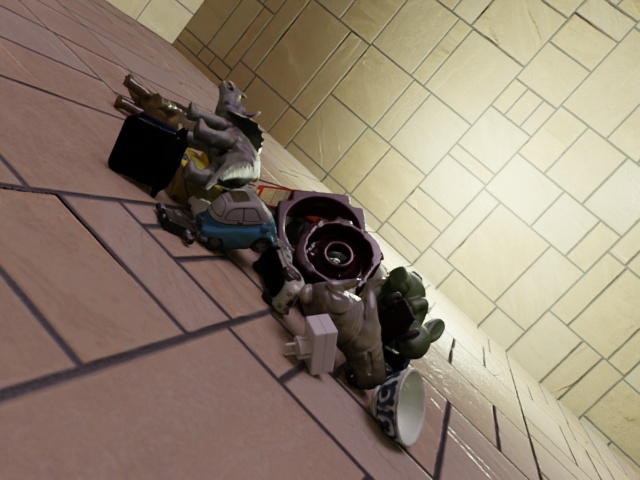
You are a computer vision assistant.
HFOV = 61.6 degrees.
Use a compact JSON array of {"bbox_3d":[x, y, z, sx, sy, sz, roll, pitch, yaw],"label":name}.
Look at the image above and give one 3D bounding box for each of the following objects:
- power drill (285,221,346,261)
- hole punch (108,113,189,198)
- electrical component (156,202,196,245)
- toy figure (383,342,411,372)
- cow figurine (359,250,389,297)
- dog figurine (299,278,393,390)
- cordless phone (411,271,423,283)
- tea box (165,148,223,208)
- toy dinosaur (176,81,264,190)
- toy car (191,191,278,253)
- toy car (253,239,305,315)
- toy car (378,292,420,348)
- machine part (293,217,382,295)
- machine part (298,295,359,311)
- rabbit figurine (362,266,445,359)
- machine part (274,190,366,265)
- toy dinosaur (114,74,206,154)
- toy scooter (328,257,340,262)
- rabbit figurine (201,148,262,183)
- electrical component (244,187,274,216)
[{"bbox_3d":[0.022,0.024,1.386,0.232,0.086,0.207,16,-9,36],"label":"power drill"},{"bbox_3d":[-0.311,-0.164,0.988,0.116,0.142,0.092,26,10,-15],"label":"hole punch"},{"bbox_3d":[-0.249,-0.028,0.926,0.063,0.021,0.094,29,16,-47],"label":"electrical component"},{"bbox_3d":[0.156,0.234,1.145,0.089,0.082,0.180,37,9,-5],"label":"toy figure"},{"bbox_3d":[0.108,0.116,1.223,0.195,0.127,0.085,-99,170,-54],"label":"cow figurine"},{"bbox_3d":[0.040,0.164,0.907,0.172,0.190,0.121,0,-9,-26],"label":"dog figurine"},{"bbox_3d":[0.162,0.130,1.306,0.088,0.184,0.147,30,15,-30],"label":"cordless phone"},{"bbox_3d":[-0.284,-0.139,1.127,0.098,0.068,0.170,29,17,-47],"label":"tea box"},{"bbox_3d":[-0.182,-0.176,1.080,0.192,0.131,0.405,13,35,-29],"label":"toy dinosaur"},{"bbox_3d":[-0.153,-0.042,1.002,0.161,0.102,0.109,3,31,-25],"label":"toy car"},{"bbox_3d":[-0.078,0.064,1.019,0.056,0.073,0.202,32,14,-27],"label":"toy car"},{"bbox_3d":[0.114,0.168,0.990,0.053,0.202,0.089,-6,61,-36],"label":"toy car"},{"bbox_3d":[0.033,0.036,1.082,0.179,0.179,0.056,45,-33,18],"label":"machine part"},{"bbox_3d":[0.020,0.131,1.091,0.139,0.039,0.084,4,18,-26],"label":"machine part"},{"bbox_3d":[0.171,0.165,1.069,0.159,0.121,0.170,35,36,-41],"label":"rabbit figurine"},{"bbox_3d":[-0.002,-0.004,1.185,0.201,0.087,0.201,5,59,-13],"label":"machine part"},{"bbox_3d":[-0.342,-0.278,1.300,0.472,0.105,0.198,44,19,29],"label":"toy dinosaur"},{"bbox_3d":[0.016,0.090,1.252,0.183,0.075,0.135,28,20,-46],"label":"toy scooter"},{"bbox_3d":[-0.215,-0.209,1.382,0.121,0.173,0.163,39,6,-34],"label":"rabbit figurine"},{"bbox_3d":[-0.170,-0.080,1.328,0.115,0.058,0.134,47,12,21],"label":"electrical component"}]
